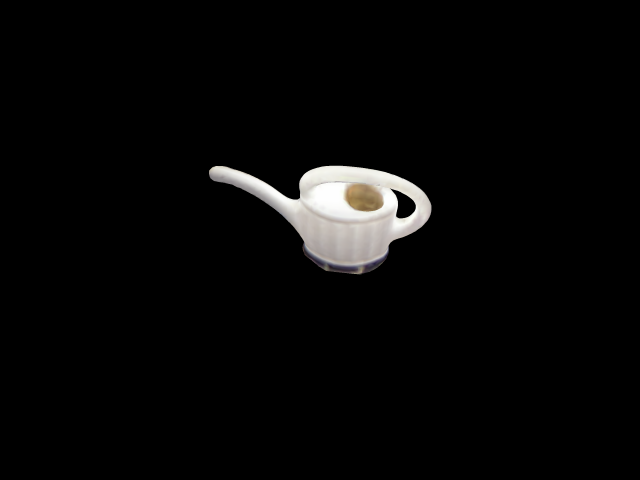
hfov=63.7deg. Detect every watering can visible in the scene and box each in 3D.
[{"bbox_3d":[0.003,-0.043,0.850,0.348,0.106,0.219,6,-38,4],"label":"watering can"}]
